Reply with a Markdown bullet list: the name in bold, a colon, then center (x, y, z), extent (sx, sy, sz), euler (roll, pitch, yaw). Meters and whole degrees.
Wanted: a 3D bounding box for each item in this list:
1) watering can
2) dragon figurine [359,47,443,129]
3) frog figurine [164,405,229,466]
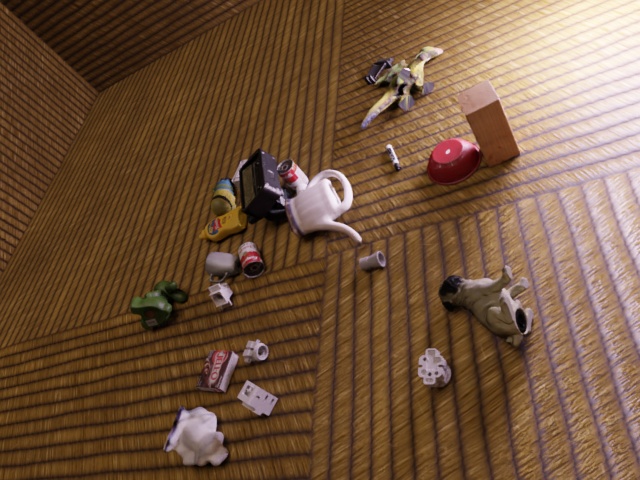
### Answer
- **watering can**: center (0.005, -0.079, 1.566), extent (0.223, 0.102, 0.356), euler (-30, 43, 15)
- **dragon figurine**: center (0.265, -0.542, 1.792), extent (0.410, 0.120, 0.246), euler (-37, 25, 3)
- **frog figurine**: center (-0.303, 0.512, 1.324), extent (0.160, 0.120, 0.140), euler (19, 54, 7)
